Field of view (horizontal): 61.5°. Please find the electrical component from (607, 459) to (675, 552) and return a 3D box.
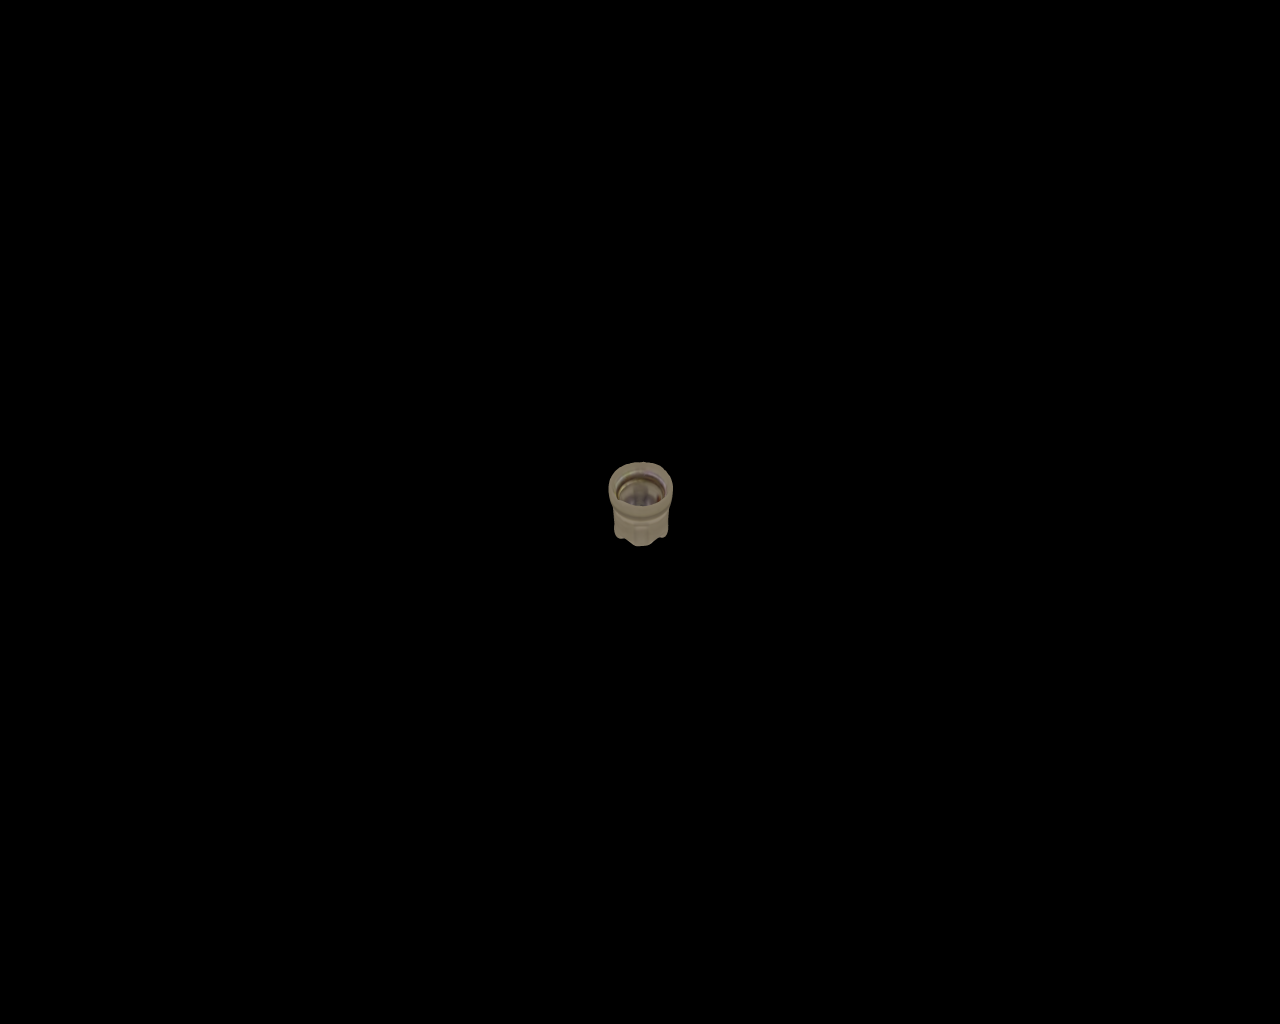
[{"bbox_3d":[0.001,-0.003,0.650,0.040,0.040,0.046,0,-40,0],"label":"electrical component"}]
